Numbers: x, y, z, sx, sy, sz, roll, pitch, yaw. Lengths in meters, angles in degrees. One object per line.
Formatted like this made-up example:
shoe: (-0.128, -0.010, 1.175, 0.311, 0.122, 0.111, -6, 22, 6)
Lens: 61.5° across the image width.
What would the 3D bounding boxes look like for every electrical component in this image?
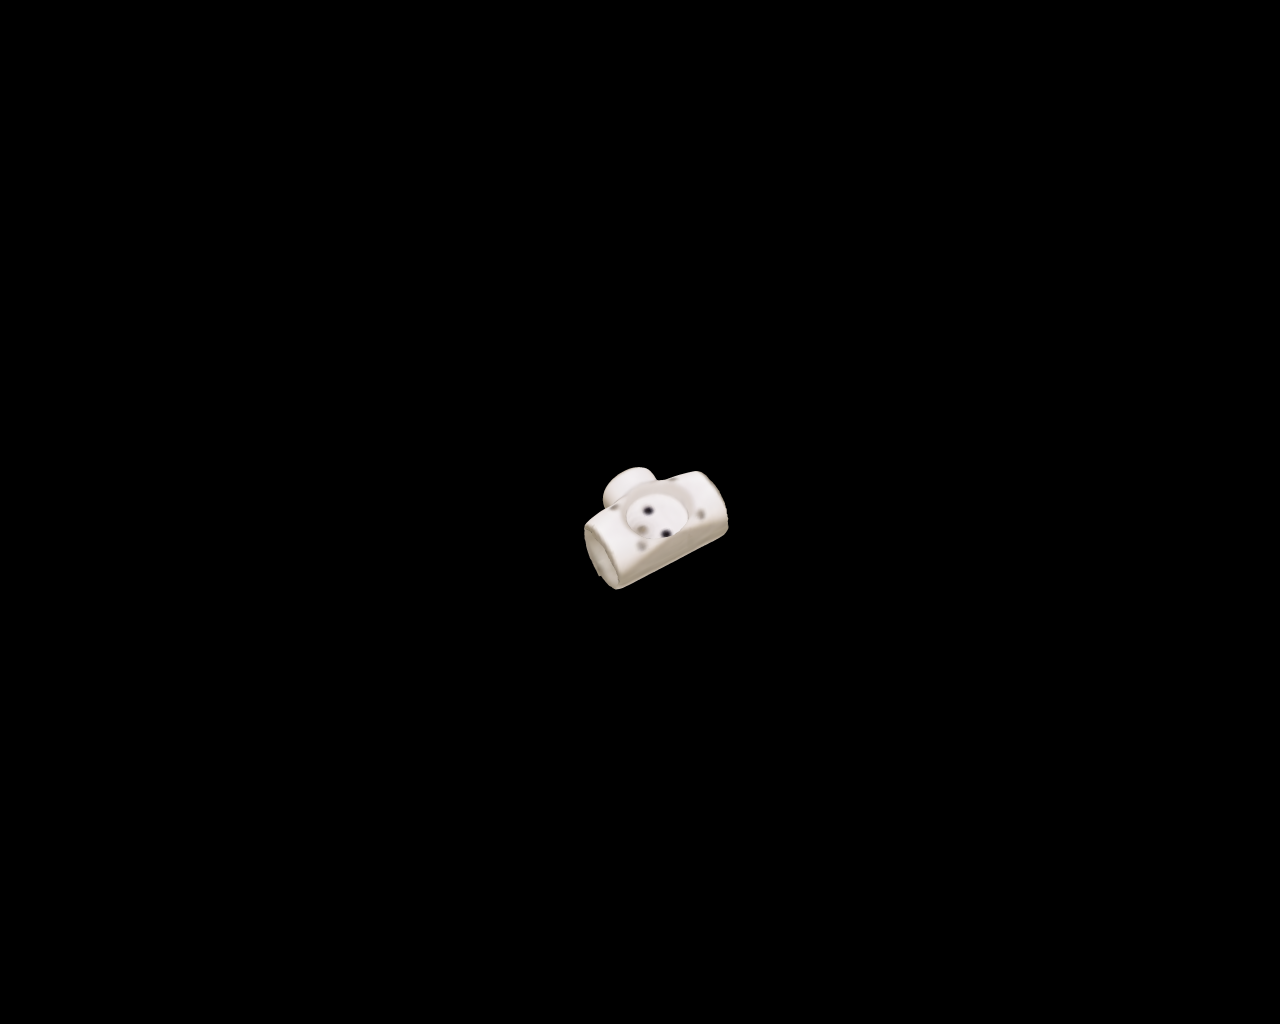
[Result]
electrical component: (0.001, -0.003, 0.650, 0.077, 0.079, 0.044, -26, -30, -16)
